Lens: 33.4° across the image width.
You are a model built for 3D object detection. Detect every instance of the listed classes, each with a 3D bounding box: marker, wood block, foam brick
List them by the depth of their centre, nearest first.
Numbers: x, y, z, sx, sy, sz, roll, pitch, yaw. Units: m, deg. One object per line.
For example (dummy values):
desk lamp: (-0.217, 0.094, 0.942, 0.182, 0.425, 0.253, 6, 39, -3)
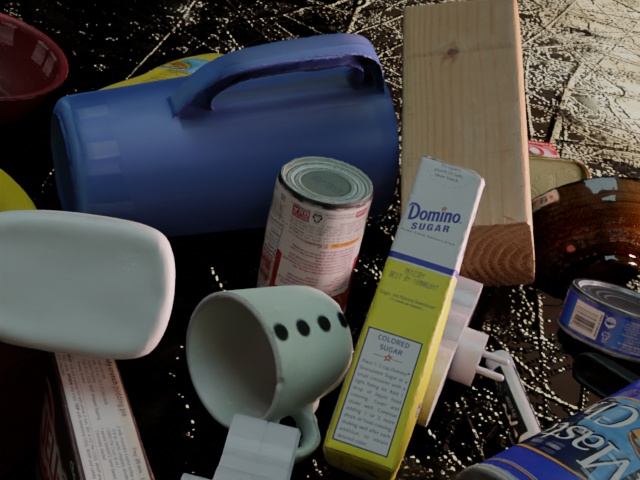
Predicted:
foam brick: (-0.184, 0.085, 0.577, 0.053, 0.078, 0.051, 23, 35, 15)
marker: (0.132, 0.117, 0.696, 0.020, 0.020, 0.121, 5, 33, -12)
wood block: (0.111, -0.075, 0.808, 0.091, 0.090, 0.206, -3, 59, 12)

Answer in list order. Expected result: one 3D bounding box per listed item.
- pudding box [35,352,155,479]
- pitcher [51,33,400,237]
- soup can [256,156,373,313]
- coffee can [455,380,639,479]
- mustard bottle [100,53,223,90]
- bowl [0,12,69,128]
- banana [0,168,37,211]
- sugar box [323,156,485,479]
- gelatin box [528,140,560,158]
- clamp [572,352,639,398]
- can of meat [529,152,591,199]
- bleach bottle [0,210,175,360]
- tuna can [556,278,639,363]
pudding box: (-0.114, 0.122, 0.532, 0.039, 0.090, 0.114, -3, 36, -25)
pitcher: (-0.069, -0.073, 0.792, 0.242, 0.149, 0.145, -9, 15, -20)
soup can: (-0.005, 0.001, 0.750, 0.068, 0.102, 0.068, 9, 32, -6)
coffee can: (0.155, 0.139, 0.564, 0.140, 0.103, 0.103, -21, 44, -24)
mustard bottle: (-0.115, -0.125, 0.949, 0.096, 0.058, 0.191, 20, 32, 23)
bowl: (-0.297, -0.139, 0.897, 0.162, 0.055, 0.162, 15, 33, -10)
banana: (-0.245, -0.026, 0.766, 0.069, 0.037, 0.198, -11, 39, -33)
sugar box: (0.050, 0.050, 0.619, 0.048, 0.093, 0.176, 20, 74, 8)
gelatin box: (0.181, -0.069, 0.995, 0.089, 0.030, 0.073, 8, 32, -10)
clamp: (0.261, 0.139, 0.692, 0.210, 0.036, 0.164, 8, 32, -1)
can of meat: (0.163, -0.047, 0.907, 0.102, 0.057, 0.084, 3, 10, -16)
bleach bottle: (-0.136, 0.018, 0.623, 0.102, 0.068, 0.251, 8, 0, -8)
tuna can: (0.220, 0.059, 0.782, 0.086, 0.034, 0.086, 15, 14, -4)
